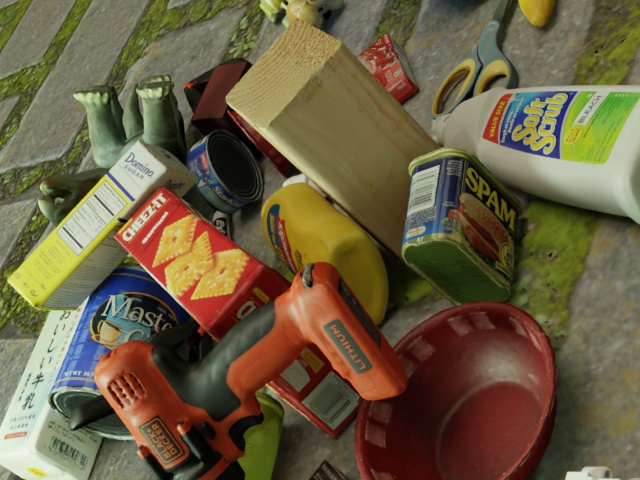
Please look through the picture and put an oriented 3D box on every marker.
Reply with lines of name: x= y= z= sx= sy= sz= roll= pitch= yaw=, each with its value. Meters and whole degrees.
marker: x=-0.102 y=-0.006 z=1.119 sx=0.020 sy=0.020 sz=0.121 roll=-34 pitch=36 yaw=20

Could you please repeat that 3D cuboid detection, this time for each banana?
banana: x=0.226 y=-0.283 z=1.011 sx=0.070 sy=0.037 sz=0.197 roll=10 pitch=65 yaw=53

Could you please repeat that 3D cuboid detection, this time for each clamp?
clamp: x=-0.135 y=0.146 z=0.959 sx=0.039 sy=0.120 sz=0.171 roll=-28 pitch=17 yaw=46
clamp: x=-0.087 y=-0.181 z=1.259 sx=0.210 sy=0.036 sz=0.164 roll=21 pitch=73 yaw=51

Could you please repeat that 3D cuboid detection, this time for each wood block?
wood block: x=0.033 y=-0.072 z=0.867 sx=0.090 sy=0.205 sz=0.091 roll=-48 pitch=34 yaw=0

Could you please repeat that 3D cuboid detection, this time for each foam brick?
foam brick: x=-0.096 y=-0.149 z=1.170 sx=0.051 sy=0.053 sz=0.078 roll=0 pitch=58 yaw=41

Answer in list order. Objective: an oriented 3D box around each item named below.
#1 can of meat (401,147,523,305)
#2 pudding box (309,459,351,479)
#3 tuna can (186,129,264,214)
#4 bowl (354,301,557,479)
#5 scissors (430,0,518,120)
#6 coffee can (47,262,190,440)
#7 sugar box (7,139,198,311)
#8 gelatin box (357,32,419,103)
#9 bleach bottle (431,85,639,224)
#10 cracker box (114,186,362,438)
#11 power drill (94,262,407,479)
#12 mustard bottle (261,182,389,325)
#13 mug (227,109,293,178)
can of meat: x=0.108 y=-0.007 z=0.816 sx=0.058 sy=0.102 sz=0.084 roll=-18 pitch=46 yaw=37
pudding box: x=0.011 y=0.223 z=0.751 sx=0.090 sy=0.039 sz=0.114 roll=-50 pitch=33 yaw=-1
tuna can: x=-0.100 y=-0.071 z=1.122 sx=0.034 sy=0.086 sz=0.086 roll=-29 pitch=38 yaw=29
bowl: x=0.103 y=0.124 z=0.733 sx=0.162 sy=0.055 sz=0.162 roll=-29 pitch=39 yaw=26
scissors: x=0.173 y=-0.188 z=0.997 sx=0.096 sy=0.016 sz=0.201 roll=19 pitch=72 yaw=53
coffee can: x=-0.190 y=0.107 z=1.030 sx=0.103 sy=0.102 sz=0.140 roll=-16 pitch=46 yaw=39
sugar box: x=-0.196 y=-0.011 z=0.977 sx=0.176 sy=0.048 sz=0.093 roll=-48 pitch=-10 yaw=4
gelatin box: x=0.056 y=-0.162 z=1.087 sx=0.073 sy=0.030 sz=0.089 roll=-36 pitch=36 yaw=19
bleach bottle: x=0.176 y=-0.074 z=0.842 sx=0.251 sy=0.068 sz=0.102 roll=12 pitch=66 yaw=55
cracker box: x=-0.062 y=0.053 z=0.889 sx=0.072 sy=0.164 sz=0.214 roll=-48 pitch=34 yaw=-5
power drill: x=-0.037 y=0.117 z=0.739 sx=0.188 sy=0.184 sz=0.057 roll=-32 pitch=12 yaw=9
mustard bottle: x=-0.007 y=0.001 z=0.940 sx=0.058 sy=0.096 sz=0.192 roll=-23 pitch=30 yaw=-14
mug: x=-0.037 y=-0.128 z=1.114 sx=0.081 sy=0.093 sz=0.117 roll=-41 pitch=15 yaw=3
